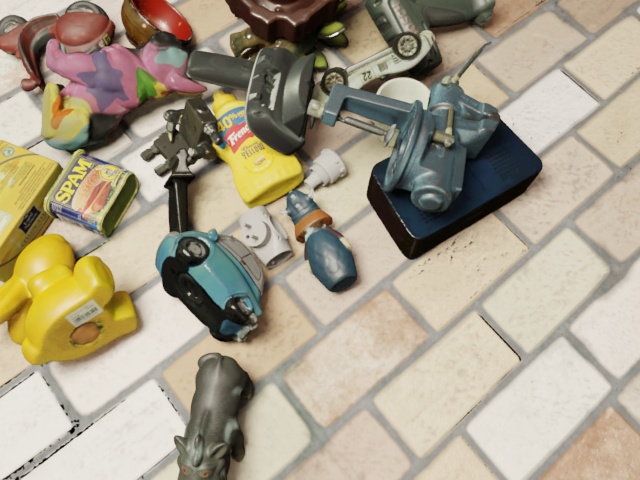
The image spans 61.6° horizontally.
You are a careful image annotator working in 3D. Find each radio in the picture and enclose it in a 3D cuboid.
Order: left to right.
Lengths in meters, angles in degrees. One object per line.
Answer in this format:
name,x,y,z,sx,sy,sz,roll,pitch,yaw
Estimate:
radio,0.187,-0.086,0.773,0.230,0.073,0.131,-29,71,-15

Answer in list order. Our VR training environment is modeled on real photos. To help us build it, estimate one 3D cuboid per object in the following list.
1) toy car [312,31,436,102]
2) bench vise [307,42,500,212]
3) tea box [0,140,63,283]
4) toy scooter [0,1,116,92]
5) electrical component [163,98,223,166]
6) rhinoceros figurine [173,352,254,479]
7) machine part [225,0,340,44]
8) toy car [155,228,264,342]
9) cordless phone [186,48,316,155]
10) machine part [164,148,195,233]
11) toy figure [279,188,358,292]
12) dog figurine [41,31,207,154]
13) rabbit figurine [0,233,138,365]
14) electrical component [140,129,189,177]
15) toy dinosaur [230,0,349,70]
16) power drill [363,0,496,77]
toy car,0.078,-0.256,0.807,0.202,0.073,0.056,-23,106,12
bench vise,0.106,-0.152,0.693,0.241,0.129,0.223,18,70,-3
tea box,-0.428,-0.040,0.729,0.098,0.068,0.169,23,68,7
toy scooter,-0.409,-0.293,0.832,0.184,0.075,0.135,-9,68,-3
electrical component,-0.182,-0.153,0.765,0.045,0.078,0.102,-19,69,-35
rhinoceros figurine,-0.122,0.226,0.610,0.073,0.112,0.190,8,60,-2
machine part,-0.056,-0.376,0.790,0.179,0.056,0.179,2,75,-6
toy car,-0.127,0.046,0.691,0.162,0.109,0.103,43,49,6
cordless phone,-0.102,-0.204,0.744,0.184,0.088,0.146,10,64,-3
machine part,-0.194,-0.052,0.738,0.039,0.084,0.138,0,87,-31
toy figure,-0.003,-0.002,0.738,0.064,0.057,0.154,-21,65,-17
dog figurine,-0.281,-0.212,0.785,0.219,0.108,0.191,5,97,-18
rabbit figurine,-0.335,0.069,0.681,0.162,0.121,0.173,-37,60,-6
electrical component,-0.216,-0.136,0.803,0.094,0.021,0.063,-39,74,-16
toy dinosaur,-0.046,-0.398,0.880,0.199,0.105,0.471,2,75,-7
power drill,0.170,-0.395,0.866,0.207,0.086,0.232,-26,94,-24
